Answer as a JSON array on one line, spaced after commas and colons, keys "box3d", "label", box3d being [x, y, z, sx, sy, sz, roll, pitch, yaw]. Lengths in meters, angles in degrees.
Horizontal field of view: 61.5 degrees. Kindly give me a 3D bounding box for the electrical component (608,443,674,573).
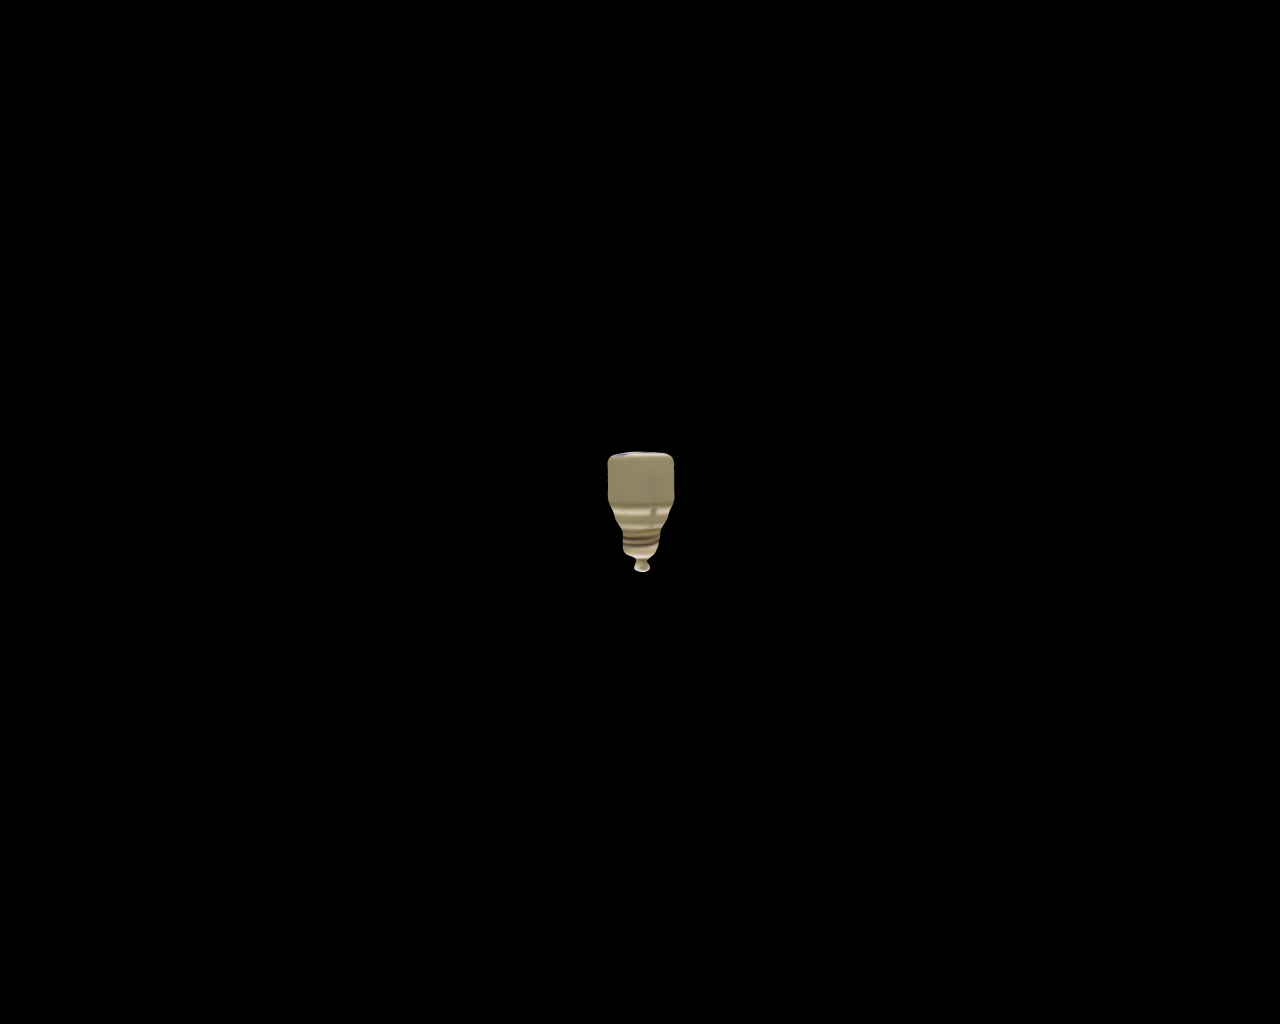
[{"box3d": [0.001, -0.003, 0.650, 0.040, 0.078, 0.040, 0, 4, 0], "label": "electrical component"}]
